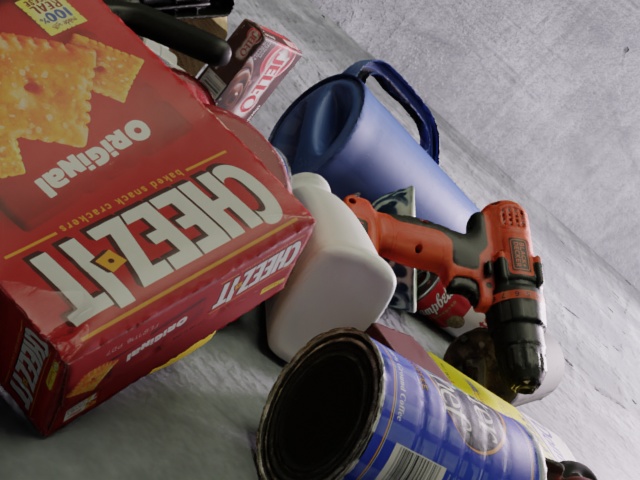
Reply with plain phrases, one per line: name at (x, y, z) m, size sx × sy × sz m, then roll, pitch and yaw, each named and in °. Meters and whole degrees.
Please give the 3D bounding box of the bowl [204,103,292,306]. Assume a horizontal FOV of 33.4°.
bowl at (-0.072, -0.031, 0.702) m, size 0.161 × 0.055 × 0.162 m, roll 18°, pitch 59°, yaw -32°

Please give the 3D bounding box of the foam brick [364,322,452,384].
foam brick at (0.037, 0.102, 0.710) m, size 0.052 × 0.078 × 0.051 m, roll 24°, pitch 24°, yaw -48°

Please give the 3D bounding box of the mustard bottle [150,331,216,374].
mustard bottle at (-0.142, -0.009, 0.612) m, size 0.192 × 0.058 × 0.096 m, roll 45°, pitch 31°, yaw 16°

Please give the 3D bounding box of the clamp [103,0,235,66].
clamp at (-0.175, -0.217, 0.995) m, size 0.210 × 0.036 × 0.164 m, roll 12°, pitch 27°, yaw -2°

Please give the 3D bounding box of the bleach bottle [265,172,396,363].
bleach bottle at (-0.006, 0.001, 0.842) m, size 0.068 × 0.103 × 0.251 m, roll 26°, pitch 19°, yaw -16°

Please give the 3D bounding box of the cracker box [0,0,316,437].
cracker box at (-0.133, -0.034, 0.542) m, size 0.214 × 0.072 × 0.163 m, roll 45°, pitch 49°, yaw 16°

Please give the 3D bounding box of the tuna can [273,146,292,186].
tuna can at (-0.065, -0.041, 0.845) m, size 0.033 × 0.086 × 0.086 m, roll 21°, pitch 25°, yaw -49°

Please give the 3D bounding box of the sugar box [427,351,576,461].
sugar box at (0.148, 0.166, 0.867) m, size 0.176 × 0.048 × 0.093 m, roll 31°, pitch 18°, yaw -29°

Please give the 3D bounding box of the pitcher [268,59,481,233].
pitcher at (0.072, -0.063, 1.127) m, size 0.242 × 0.149 × 0.145 m, roll 38°, pitch 27°, yaw -34°

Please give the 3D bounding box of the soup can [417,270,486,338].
soup can at (0.139, 0.061, 1.103) m, size 0.102 × 0.068 × 0.068 m, roll 35°, pitch 16°, yaw -23°

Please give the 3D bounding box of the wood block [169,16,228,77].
wood block at (-0.162, -0.242, 1.170) m, size 0.090 × 0.091 × 0.206 m, roll 36°, pitch 15°, yaw -19°

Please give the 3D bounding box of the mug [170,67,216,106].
mug at (-0.130, -0.071, 0.794) m, size 0.117 × 0.093 × 0.081 m, roll 4°, pitch 33°, yaw -14°

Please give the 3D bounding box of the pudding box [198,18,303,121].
pudding box at (-0.081, -0.174, 1.132) m, size 0.039 × 0.114 × 0.089 m, roll 49°, pitch 17°, yaw 20°

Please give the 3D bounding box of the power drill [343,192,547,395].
power drill at (0.102, 0.038, 0.907) m, size 0.187 × 0.057 × 0.184 m, roll 9°, pitch 53°, yaw -14°

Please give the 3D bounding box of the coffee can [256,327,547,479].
coffee can at (0.048, 0.125, 0.621) m, size 0.140 × 0.103 × 0.103 m, roll 32°, pitch 18°, yaw -31°
